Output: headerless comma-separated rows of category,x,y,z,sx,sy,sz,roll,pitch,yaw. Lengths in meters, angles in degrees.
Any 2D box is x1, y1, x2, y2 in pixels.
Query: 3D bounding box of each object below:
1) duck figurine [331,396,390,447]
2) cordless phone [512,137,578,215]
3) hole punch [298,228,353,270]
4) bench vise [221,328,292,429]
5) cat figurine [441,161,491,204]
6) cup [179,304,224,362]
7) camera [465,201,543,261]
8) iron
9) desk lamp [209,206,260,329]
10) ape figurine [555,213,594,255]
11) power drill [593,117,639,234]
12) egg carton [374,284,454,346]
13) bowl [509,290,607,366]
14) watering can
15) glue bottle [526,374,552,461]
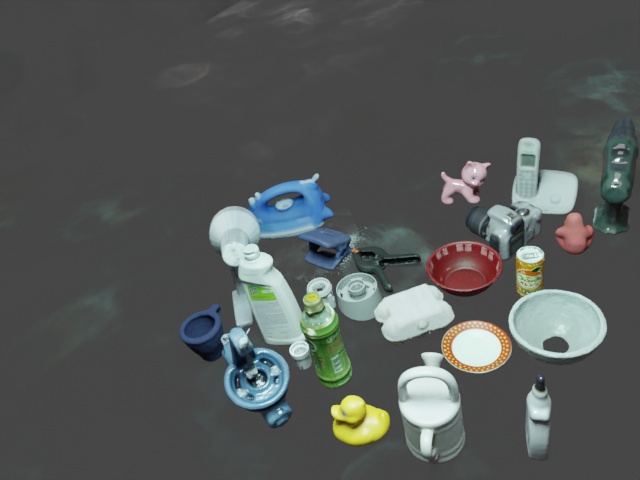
duck figurine,0.068,0.309,1.008,0.104,0.086,0.077,-6,38,11
cordless phone,0.530,-0.153,1.350,0.147,0.185,0.094,6,42,25
hole punch,0.013,0.005,1.404,0.108,0.091,0.101,18,48,35
bench vise,-0.148,0.232,1.068,0.206,0.220,0.122,19,49,36
cat figurine,0.372,-0.157,1.464,0.127,0.118,0.067,-2,40,17
cup,-0.238,0.205,1.235,0.091,0.095,0.118,5,42,24
camera,0.416,-0.043,1.321,0.143,0.101,0.136,-33,41,-21
iron,-0.101,-0.091,1.522,0.258,0.142,0.118,-13,38,2
desk lamp,-0.175,0.053,1.307,0.118,0.214,0.203,-17,38,-3
ape figurine,0.556,-0.021,1.252,0.077,0.092,0.076,7,43,26
power drill,0.652,-0.130,1.261,0.075,0.209,0.230,6,42,25
egg carton,0.192,0.154,1.174,0.150,0.069,0.107,-19,38,-5
bowl,0.437,0.174,1.062,0.167,0.075,0.167,-9,38,8
watering can,0.178,0.265,0.938,0.101,0.194,0.172,-15,38,0
glue bottle,0.342,0.268,0.895,0.037,0.173,0.078,-2,40,17
